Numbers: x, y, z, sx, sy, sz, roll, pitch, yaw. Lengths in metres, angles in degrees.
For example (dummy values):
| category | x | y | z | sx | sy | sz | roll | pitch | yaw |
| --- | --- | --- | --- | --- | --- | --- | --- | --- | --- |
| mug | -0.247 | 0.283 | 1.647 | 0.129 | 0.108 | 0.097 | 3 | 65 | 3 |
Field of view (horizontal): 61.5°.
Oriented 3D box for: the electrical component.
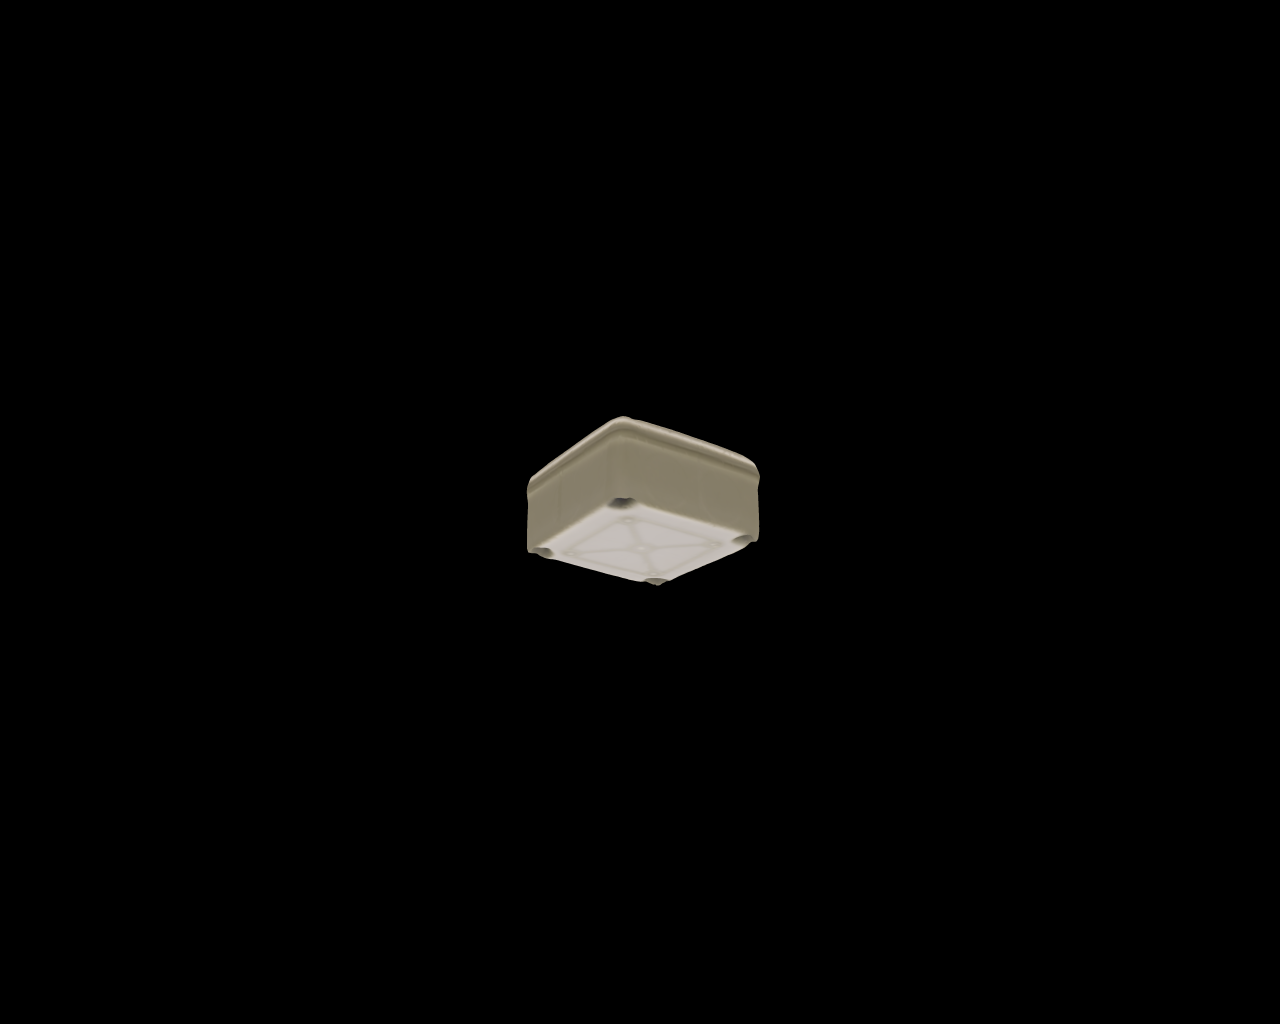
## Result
| category | x | y | z | sx | sy | sz | roll | pitch | yaw |
| --- | --- | --- | --- | --- | --- | --- | --- | --- | --- |
| electrical component | 0.001 | -0.003 | 0.650 | 0.109 | 0.056 | 0.108 | 17 | -29 | -32 |
